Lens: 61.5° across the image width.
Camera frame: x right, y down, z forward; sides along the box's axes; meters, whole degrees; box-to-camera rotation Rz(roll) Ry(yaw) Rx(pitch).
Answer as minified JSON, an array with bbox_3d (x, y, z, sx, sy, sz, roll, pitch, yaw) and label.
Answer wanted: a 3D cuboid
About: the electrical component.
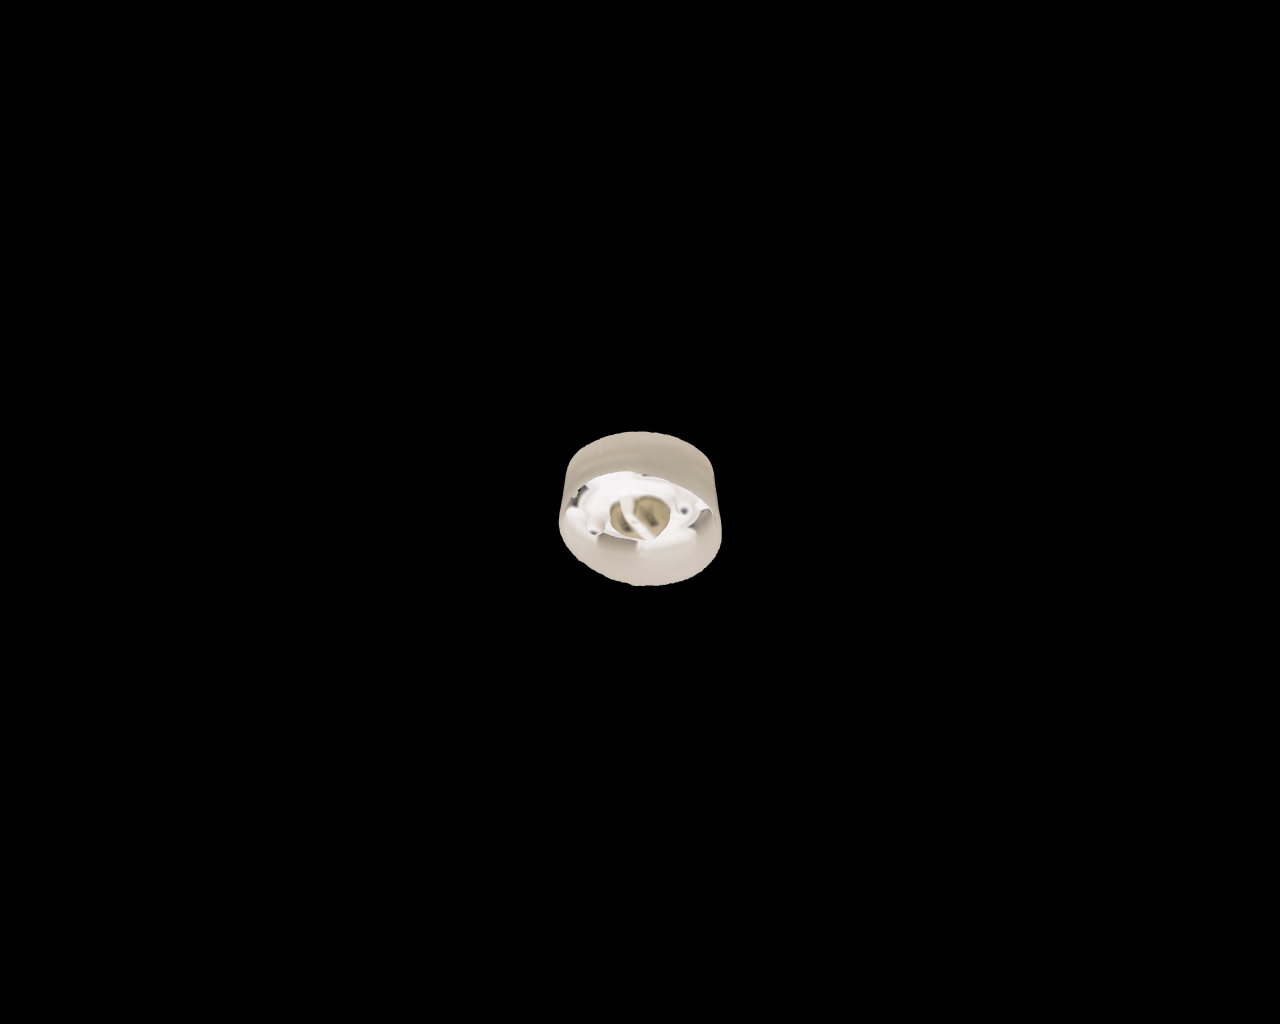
[{"bbox_3d":[0.001,-0.003,0.650,0.099,0.064,0.099,0,-31,0],"label":"electrical component"}]
